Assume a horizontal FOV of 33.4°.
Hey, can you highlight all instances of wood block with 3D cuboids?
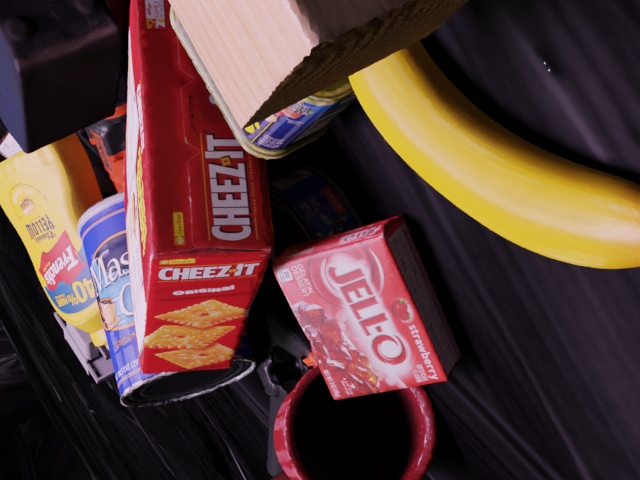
[{"bbox_3d":[-0.031,-0.156,0.362,0.206,0.090,0.090,60,159,0],"label":"wood block"}]

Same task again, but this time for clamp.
[{"bbox_3d":[-0.025,0.108,0.803,0.210,0.036,0.164,-16,93,67],"label":"clamp"}]

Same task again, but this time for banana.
[{"bbox_3d":[0.062,-0.042,0.425,0.198,0.037,0.069,48,157,30],"label":"banana"}]

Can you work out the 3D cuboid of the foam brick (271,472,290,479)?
[{"bbox_3d":[0.016,0.174,0.746,0.053,0.078,0.051,64,158,-12],"label":"foam brick"}]

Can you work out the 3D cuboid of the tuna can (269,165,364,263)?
[{"bbox_3d":[-0.004,0.001,0.635,0.086,0.033,0.086,48,156,30],"label":"tuna can"}]

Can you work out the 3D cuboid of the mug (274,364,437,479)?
[{"bbox_3d":[0.017,0.132,0.661,0.082,0.093,0.117,132,134,-73],"label":"mug"}]

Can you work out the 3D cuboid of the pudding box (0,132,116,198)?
[{"bbox_3d":[-0.223,-0.059,0.967,0.113,0.039,0.090,38,-169,14],"label":"pudding box"}]

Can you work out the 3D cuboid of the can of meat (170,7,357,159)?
[{"bbox_3d":[-0.021,-0.100,0.519,0.102,0.057,0.084,60,156,0],"label":"can of meat"}]

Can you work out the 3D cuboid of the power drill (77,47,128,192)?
[{"bbox_3d":[-0.198,-0.131,0.879,0.188,0.057,0.184,40,151,44],"label":"power drill"}]

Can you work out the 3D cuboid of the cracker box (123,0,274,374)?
[{"bbox_3d":[-0.080,-0.025,0.654,0.214,0.072,0.164,116,149,-65],"label":"cracker box"}]

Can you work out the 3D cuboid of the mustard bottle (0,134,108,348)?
[{"bbox_3d":[-0.200,0.013,0.886,0.096,0.058,0.191,-21,97,38],"label":"mustard bottle"}]

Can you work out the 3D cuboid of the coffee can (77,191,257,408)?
[{"bbox_3d":[-0.115,0.042,0.796,0.103,0.102,0.140,119,136,-66],"label":"coffee can"}]

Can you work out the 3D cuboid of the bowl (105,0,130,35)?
[{"bbox_3d":[-0.151,-0.201,0.689,0.162,0.055,0.162,48,156,30],"label":"bowl"}]

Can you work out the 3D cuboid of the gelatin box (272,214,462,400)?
[{"bbox_3d":[0.025,0.038,0.572,0.073,0.030,0.089,-15,106,33],"label":"gelatin box"}]
